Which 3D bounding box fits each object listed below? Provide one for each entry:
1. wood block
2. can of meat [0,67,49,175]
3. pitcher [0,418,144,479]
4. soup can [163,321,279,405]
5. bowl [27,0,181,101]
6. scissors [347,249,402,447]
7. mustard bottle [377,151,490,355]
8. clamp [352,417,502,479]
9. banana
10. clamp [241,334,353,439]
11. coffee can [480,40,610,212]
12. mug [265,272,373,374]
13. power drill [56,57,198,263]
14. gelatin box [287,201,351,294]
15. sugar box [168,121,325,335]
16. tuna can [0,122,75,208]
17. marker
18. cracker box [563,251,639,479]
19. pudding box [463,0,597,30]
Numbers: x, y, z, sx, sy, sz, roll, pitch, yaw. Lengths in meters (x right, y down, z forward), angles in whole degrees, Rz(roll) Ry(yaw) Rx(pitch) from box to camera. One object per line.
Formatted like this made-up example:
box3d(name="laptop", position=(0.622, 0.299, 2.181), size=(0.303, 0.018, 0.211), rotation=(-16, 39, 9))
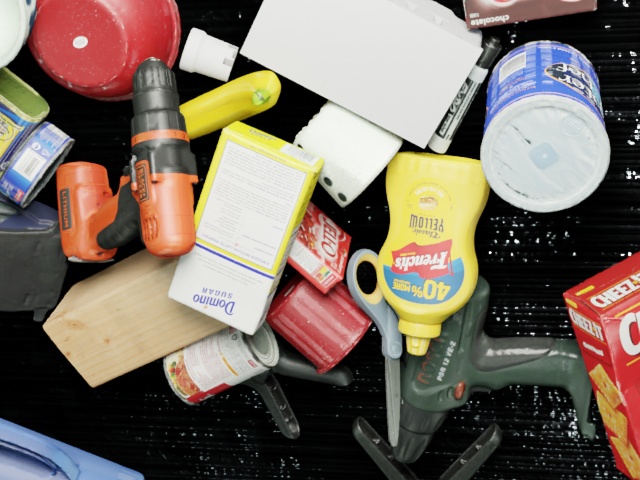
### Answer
box3d(name="wood block", position=(-0.172, 0.064, 1.116), size=(0.206, 0.090, 0.090), rotation=(-26, 111, 23))
box3d(name="can of meat", position=(-0.332, -0.126, 1.062), size=(0.102, 0.057, 0.084), rotation=(38, 118, -11))
box3d(name="pitcher", position=(-0.334, 0.286, 1.253), size=(0.242, 0.149, 0.145), rotation=(19, 91, -4))
box3d(name="soup can", position=(-0.103, 0.121, 1.110), size=(0.102, 0.068, 0.068), rotation=(-27, 111, 20))
box3d(name="bowl", position=(-0.215, -0.196, 0.999), size=(0.162, 0.055, 0.162), rotation=(5, 120, 9))
box3d(name="scissors", position=(0.057, 0.096, 1.051), size=(0.096, 0.202, 0.016), rotation=(18, 169, -29))
box3d(name="mustard bottle", position=(0.103, 0.015, 1.014), size=(0.096, 0.058, 0.192), rotation=(9, 100, 19))
box3d(name="clamp", position=(0.132, 0.287, 1.211), size=(0.165, 0.036, 0.210), rotation=(-5, 114, 15))
box3d(name="banana", position=(-0.095, -0.125, 1.000), size=(0.198, 0.069, 0.037), rotation=(-14, 94, 49))
box3d(name="clamp", position=(-0.061, 0.147, 1.171), size=(0.171, 0.039, 0.120), rotation=(30, 116, 1))
box3d(name="coffee can", position=(0.193, -0.101, 0.919), size=(0.103, 0.140, 0.103), rotation=(5, 120, 8))
box3d(name="mug", position=(-0.006, 0.079, 1.101), size=(0.081, 0.093, 0.117), rotation=(42, 155, -7))
box3d(name="power drill", position=(-0.186, -0.061, 1.015), size=(0.188, 0.057, 0.184), rotation=(-19, 73, 50))
box3d(name="gelatin box", position=(-0.007, 0.001, 1.048), size=(0.073, 0.089, 0.030), rotation=(42, 115, -13))
box3d(name="sugar box", position=(-0.069, -0.010, 0.983), size=(0.093, 0.048, 0.176), rotation=(25, 114, 7))
box3d(name="tuna can", position=(-0.284, -0.075, 1.063), size=(0.033, 0.086, 0.086), rotation=(37, 119, -8))
box3d(name="marker", position=(0.134, -0.134, 0.983), size=(0.020, 0.020, 0.121), rotation=(24, 121, -3))
box3d(name="cracker box", position=(0.340, 0.112, 1.009), size=(0.164, 0.072, 0.213), rotation=(-27, 115, -11))
box3d(name="pudding box", position=(0.174, -0.234, 0.906), size=(0.114, 0.039, 0.090), rotation=(-6, 118, 15))
